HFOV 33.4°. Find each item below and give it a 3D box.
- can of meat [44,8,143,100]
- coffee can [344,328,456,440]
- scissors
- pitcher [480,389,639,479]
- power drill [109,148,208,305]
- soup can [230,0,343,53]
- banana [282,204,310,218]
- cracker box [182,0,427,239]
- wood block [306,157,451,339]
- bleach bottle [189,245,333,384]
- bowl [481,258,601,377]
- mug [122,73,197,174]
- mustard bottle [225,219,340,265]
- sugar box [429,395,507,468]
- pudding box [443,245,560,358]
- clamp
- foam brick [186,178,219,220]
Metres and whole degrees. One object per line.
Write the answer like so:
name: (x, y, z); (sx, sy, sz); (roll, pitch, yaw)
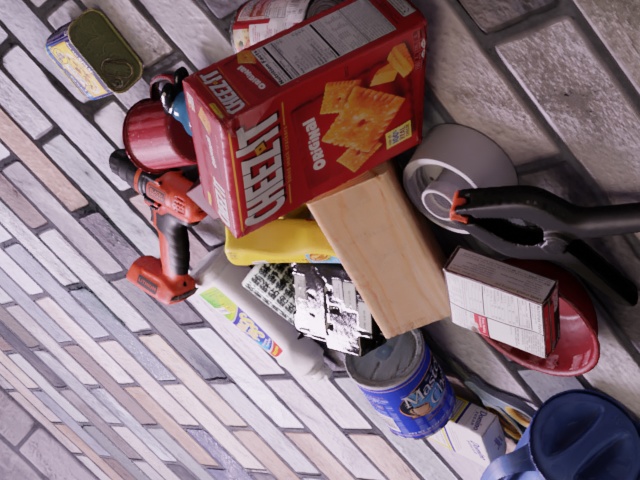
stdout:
can of meat: (-0.275, -0.220, 1.288); (0.084, 0.057, 0.102); (-4, 130, 54)
coffee can: (0.103, 0.176, 1.350); (0.103, 0.102, 0.140); (16, 153, 36)
scissors: (0.211, 0.185, 1.348); (0.201, 0.016, 0.096); (49, 152, -19)
pitcher: (0.279, 0.283, 1.286); (0.149, 0.145, 0.243); (30, 153, 10)
power drill: (-0.225, -0.019, 1.456); (0.185, 0.057, 0.188); (30, 128, 34)
soup can: (-0.027, -0.199, 1.019); (0.102, 0.068, 0.068); (6, 138, 44)
banana: (-0.010, -0.041, 1.257); (0.069, 0.037, 0.198); (42, 152, -12)
cracker box: (-0.006, -0.113, 0.961); (0.072, 0.213, 0.164); (50, 159, 30)
wood block: (0.066, -0.006, 1.125); (0.090, 0.091, 0.206); (-22, 127, 12)
bleach bottle: (-0.075, 0.116, 1.537); (0.250, 0.068, 0.103); (44, 151, -13)
bowl: (0.229, 0.070, 1.121); (0.162, 0.055, 0.162); (29, 150, 18)
mug: (-0.176, -0.140, 1.272); (0.082, 0.093, 0.117); (-3, 95, 44)
mustard bottle: (-0.008, 0.001, 1.233); (0.192, 0.058, 0.096); (0, 174, 9)
sugar box: (0.164, 0.238, 1.438); (0.176, 0.048, 0.093); (21, 150, 34)
pudding box: (0.183, 0.062, 1.066); (0.114, 0.039, 0.090); (19, 145, 28)
clamp: (0.227, -0.012, 0.981); (0.210, 0.036, 0.165); (19, 147, -2)
foam brick: (-0.121, -0.067, 1.335); (0.053, 0.051, 0.078); (44, 151, -12)
